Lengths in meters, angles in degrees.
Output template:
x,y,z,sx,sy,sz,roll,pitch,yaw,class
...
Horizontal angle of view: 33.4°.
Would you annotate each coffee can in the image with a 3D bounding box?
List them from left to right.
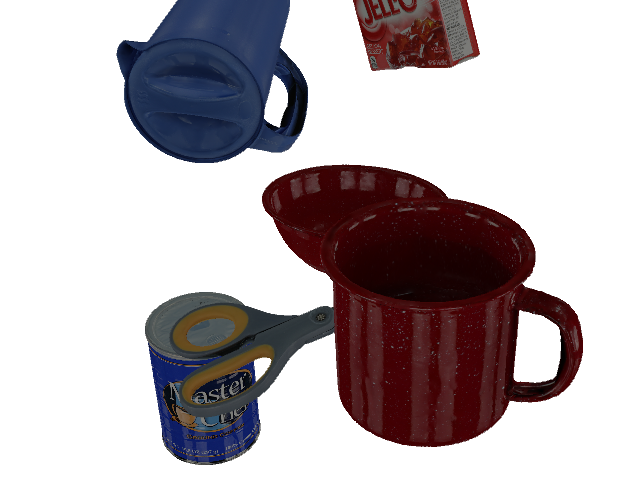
x,y,z,sx,sy,sz,roll,pitch,yaw,class
-0.115,0.137,1.064,0.103,0.140,0.103,-2,33,1,coffee can

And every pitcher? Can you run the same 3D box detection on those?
x,y,z,sx,sy,sz,roll,pitch,yaw,class
-0.092,-0.189,1.071,0.145,0.149,0.242,-7,36,16,pitcher

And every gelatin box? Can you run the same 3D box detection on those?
x,y,z,sx,sy,sz,roll,pitch,yaw,class
0.058,-0.151,0.702,0.030,0.073,0.089,-27,21,-28,gelatin box

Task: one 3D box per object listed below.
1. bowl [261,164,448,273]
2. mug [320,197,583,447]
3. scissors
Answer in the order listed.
x,y,z,sx,sy,sz,roll,pitch,yaw,class
0.030,-0.012,0.921,0.162,0.055,0.162,1,25,-1,bowl
0.058,0.040,0.476,0.117,0.081,0.093,11,33,21,mug
-0.016,0.048,0.725,0.201,0.016,0.096,-33,49,-19,scissors
